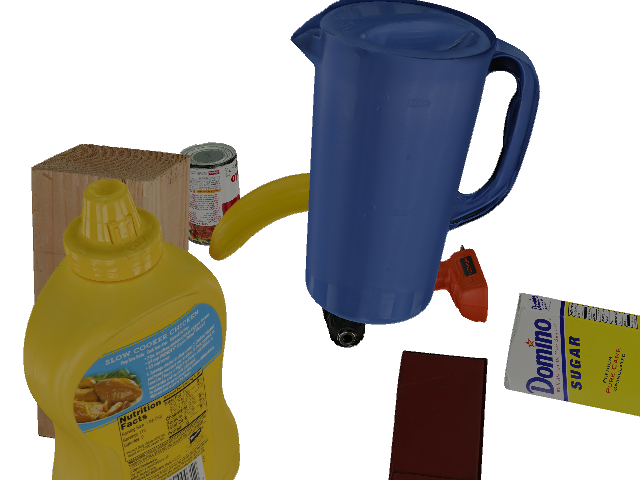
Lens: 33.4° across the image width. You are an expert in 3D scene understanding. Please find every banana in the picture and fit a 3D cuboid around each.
[{"bbox_3d":[-0.038,-0.028,1.058,0.198,0.069,0.037,-13,21,25],"label":"banana"}]

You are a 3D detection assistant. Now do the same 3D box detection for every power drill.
[{"bbox_3d":[0.094,0.062,1.225,0.187,0.057,0.184,-1,28,-1],"label":"power drill"}]

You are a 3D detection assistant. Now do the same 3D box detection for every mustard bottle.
[{"bbox_3d":[-0.086,0.057,0.489,0.096,0.192,0.058,-27,44,-32],"label":"mustard bottle"}]

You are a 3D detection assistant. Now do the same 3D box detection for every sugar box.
[{"bbox_3d":[0.272,0.114,1.031,0.176,0.093,0.048,9,22,9],"label":"sugar box"}]

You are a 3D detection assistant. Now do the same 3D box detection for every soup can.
[{"bbox_3d":[-0.128,-0.055,1.239,0.068,0.102,0.068,-1,29,1],"label":"soup can"}]

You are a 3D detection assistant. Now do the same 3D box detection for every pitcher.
[{"bbox_3d":[0.062,-0.058,0.837,0.144,0.243,0.149,-21,40,-38],"label":"pitcher"}]

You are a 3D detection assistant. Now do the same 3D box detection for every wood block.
[{"bbox_3d":[-0.154,0.041,0.795,0.091,0.206,0.090,7,18,11],"label":"wood block"}]

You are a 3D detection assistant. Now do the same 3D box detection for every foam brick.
[{"bbox_3d":[0.069,0.111,0.627,0.051,0.078,0.053,6,-30,4],"label":"foam brick"}]
